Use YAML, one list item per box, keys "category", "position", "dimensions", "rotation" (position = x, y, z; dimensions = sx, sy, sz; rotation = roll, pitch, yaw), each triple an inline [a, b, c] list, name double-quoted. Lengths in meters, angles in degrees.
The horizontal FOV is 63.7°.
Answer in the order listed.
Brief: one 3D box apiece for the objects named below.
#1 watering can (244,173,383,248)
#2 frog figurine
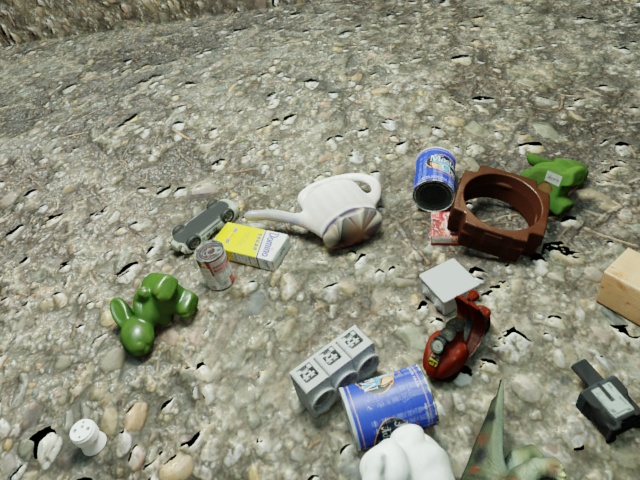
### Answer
- category: "watering can"
  position: [0.004, -0.063, 1.255]
  dimensions: [0.349, 0.101, 0.229]
  rotation: [-22, 43, -12]
- category: "frog figurine"
  position: [0.126, 0.333, 0.745]
  dimensions: [0.122, 0.156, 0.141]
  rotation: [-7, 46, 26]
